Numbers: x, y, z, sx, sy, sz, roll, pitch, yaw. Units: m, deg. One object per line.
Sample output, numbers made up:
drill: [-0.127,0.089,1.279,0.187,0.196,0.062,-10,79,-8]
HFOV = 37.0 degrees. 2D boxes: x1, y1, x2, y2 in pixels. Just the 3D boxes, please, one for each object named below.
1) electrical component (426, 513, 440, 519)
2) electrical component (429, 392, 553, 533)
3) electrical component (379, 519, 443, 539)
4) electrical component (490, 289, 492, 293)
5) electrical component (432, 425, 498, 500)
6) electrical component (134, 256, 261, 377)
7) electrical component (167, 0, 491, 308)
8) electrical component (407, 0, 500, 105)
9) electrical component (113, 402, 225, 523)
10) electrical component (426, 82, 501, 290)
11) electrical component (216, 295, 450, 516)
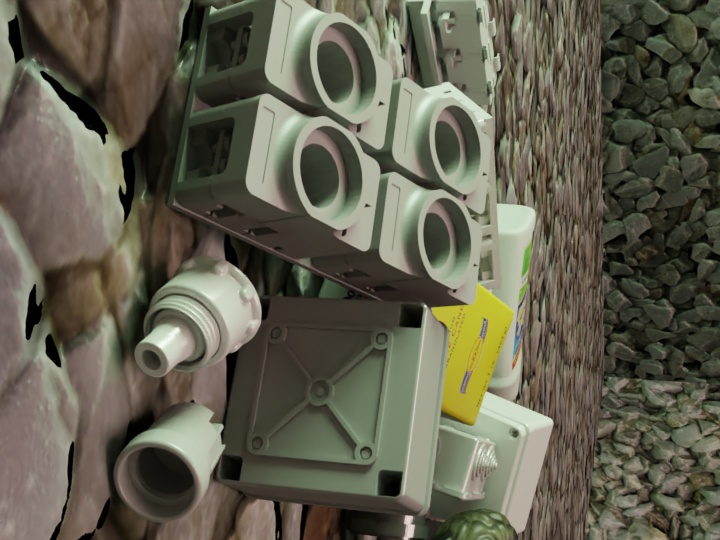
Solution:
electrical component: [0.083,0.190,1.032,0.076,0.047,0.065,-71,157,-43]
electrical component: [0.097,0.162,0.927,0.056,0.109,0.108,-1,108,-54]
electrical component: [0.048,0.277,0.915,0.108,0.056,0.108,65,32,-57]
electrical component: [0.086,-0.006,0.988,0.061,0.062,0.096,-60,149,-57]
electrical component: [0.056,0.145,0.852,0.100,0.100,0.048,34,72,-70]
electrical component: [-0.077,0.025,0.484,0.062,0.048,0.048,-47,138,-55]
electrical component: [-0.003,-0.054,0.567,0.186,0.060,0.105,26,66,-46]
electrical component: [0.086,-0.203,0.953,0.121,0.063,0.078,73,26,-48]
electrical component: [-0.083,0.084,0.481,0.046,0.040,0.040,-60,149,-69]
electrical component: [0.064,-0.061,0.862,0.089,0.062,0.150,-124,-157,-57]
electrical component: [-0.013,0.073,0.591,0.056,0.109,0.108,49,47,-63]
